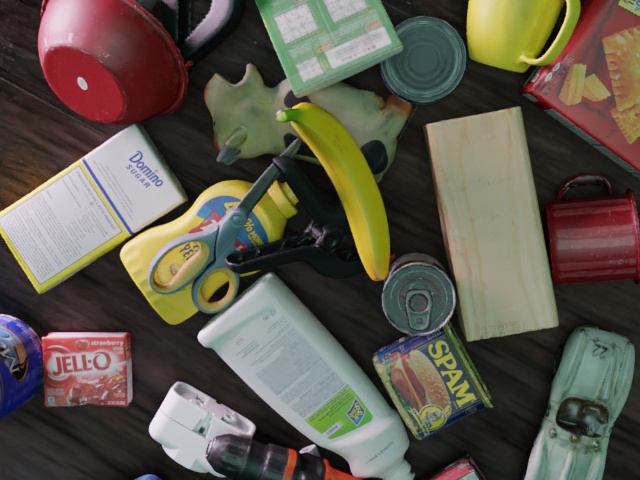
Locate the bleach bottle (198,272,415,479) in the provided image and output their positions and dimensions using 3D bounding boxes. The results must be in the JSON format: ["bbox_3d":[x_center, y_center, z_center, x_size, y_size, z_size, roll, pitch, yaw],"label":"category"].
[{"bbox_3d":[-0.003,0.155,1.067,0.103,0.068,0.251,-40,95,12],"label":"bleach bottle"}]

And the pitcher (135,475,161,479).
[{"bbox_3d":[-0.245,0.345,1.070,0.243,0.145,0.149,-28,126,3],"label":"pitcher"}]

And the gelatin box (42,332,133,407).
[{"bbox_3d":[-0.239,0.133,1.096,0.089,0.030,0.073,0,95,4],"label":"gelatin box"}]

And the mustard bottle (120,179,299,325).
[{"bbox_3d":[-0.095,-0.004,1.058,0.191,0.058,0.096,-33,100,6],"label":"mustard bottle"}]

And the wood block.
[{"bbox_3d":[0.162,-0.017,1.023,0.090,0.091,0.206,-10,94,5],"label":"wood block"}]

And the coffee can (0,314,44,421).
[{"bbox_3d":[-0.340,0.134,1.047,0.103,0.140,0.103,0,95,4],"label":"coffee can"}]

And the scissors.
[{"bbox_3d":[-0.073,-0.003,1.018,0.202,0.016,0.096,-36,116,7],"label":"scissors"}]

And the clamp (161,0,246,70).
[{"bbox_3d":[-0.093,-0.262,1.025,0.165,0.036,0.210,22,101,28],"label":"clamp"}]

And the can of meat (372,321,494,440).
[{"bbox_3d":[0.111,0.137,1.059,0.084,0.057,0.102,-28,93,8],"label":"can of meat"}]

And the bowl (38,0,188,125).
[{"bbox_3d":[-0.207,-0.162,1.002,0.162,0.162,0.055,31,55,0],"label":"bowl"}]

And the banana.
[{"bbox_3d":[0.020,-0.054,0.974,0.037,0.069,0.197,-5,128,44],"label":"banana"}]

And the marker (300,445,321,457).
[{"bbox_3d":[0.011,0.269,1.097,0.020,0.020,0.121,-23,94,6],"label":"marker"}]

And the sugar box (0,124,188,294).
[{"bbox_3d":[-0.230,-0.032,1.072,0.176,0.048,0.093,-32,93,2],"label":"sugar box"}]

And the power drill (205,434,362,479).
[{"bbox_3d":[-0.051,0.290,1.056,0.184,0.057,0.188,23,111,-8],"label":"power drill"}]

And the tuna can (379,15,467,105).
[{"bbox_3d":[0.100,-0.175,1.041,0.086,0.033,0.086,0,96,4],"label":"tuna can"}]

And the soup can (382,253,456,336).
[{"bbox_3d":[0.094,0.050,1.028,0.068,0.102,0.068,0,95,4],"label":"soup can"}]

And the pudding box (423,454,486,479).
[{"bbox_3d":[0.140,0.283,1.069,0.090,0.039,0.113,-31,105,7],"label":"pudding box"}]

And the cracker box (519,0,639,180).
[{"bbox_3d":[0.324,-0.146,1.009,0.213,0.072,0.164,36,97,-1],"label":"cracker box"}]

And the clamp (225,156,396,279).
[{"bbox_3d":[-0.007,0.001,1.023,0.171,0.039,0.120,28,108,-32],"label":"clamp"}]

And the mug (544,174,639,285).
[{"bbox_3d":[0.259,-0.011,1.025,0.081,0.093,0.117,-5,64,9],"label":"mug"}]
